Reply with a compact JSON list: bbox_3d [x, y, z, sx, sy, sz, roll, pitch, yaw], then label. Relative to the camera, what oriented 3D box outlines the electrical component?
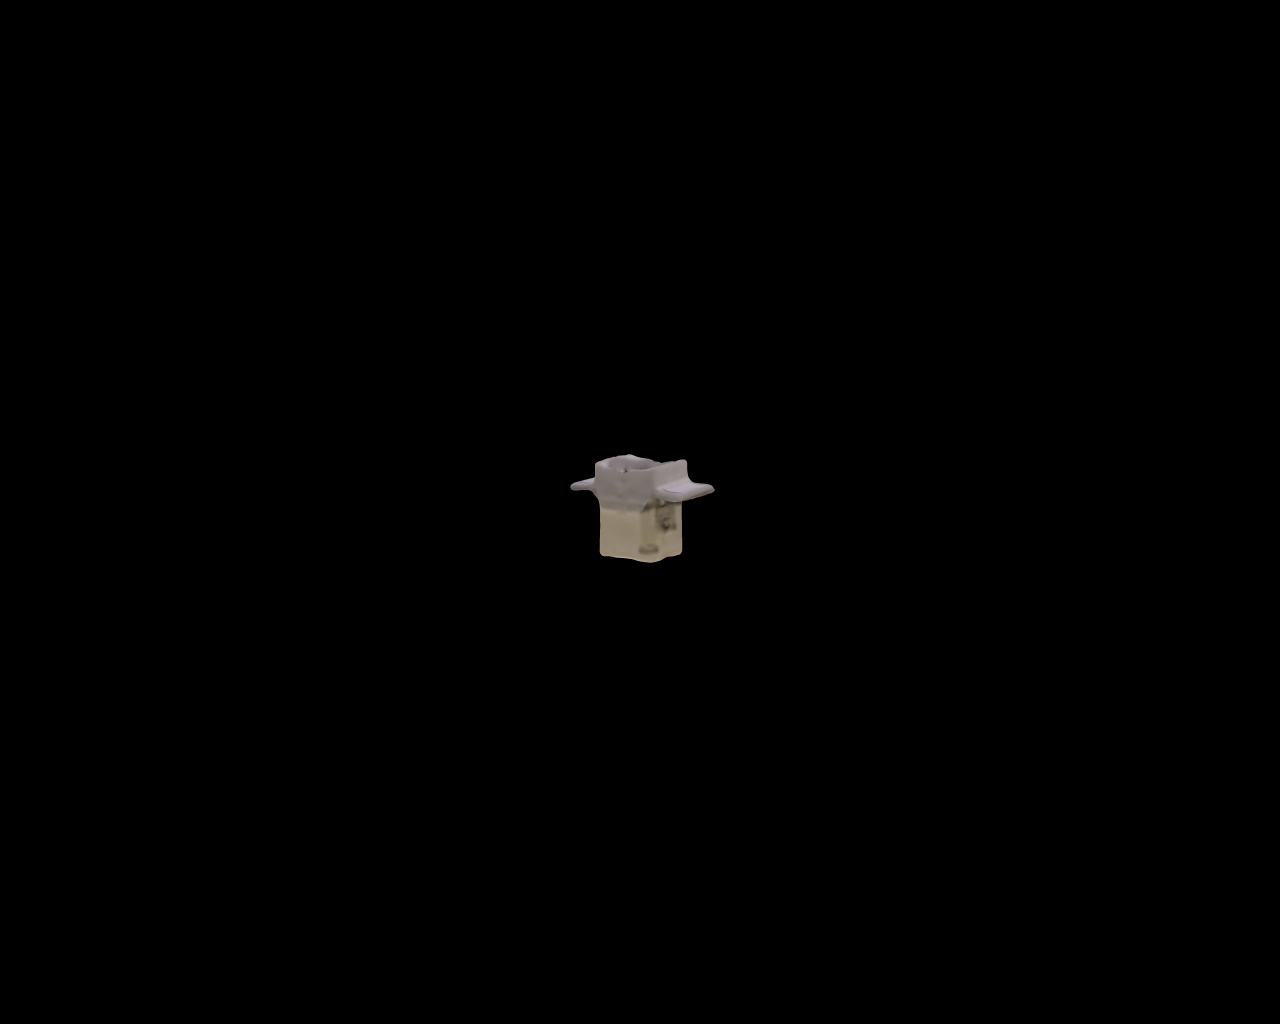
[{"bbox_3d":[0.001,-0.003,0.650,0.081,0.063,0.042,8,14,35],"label":"electrical component"}]
